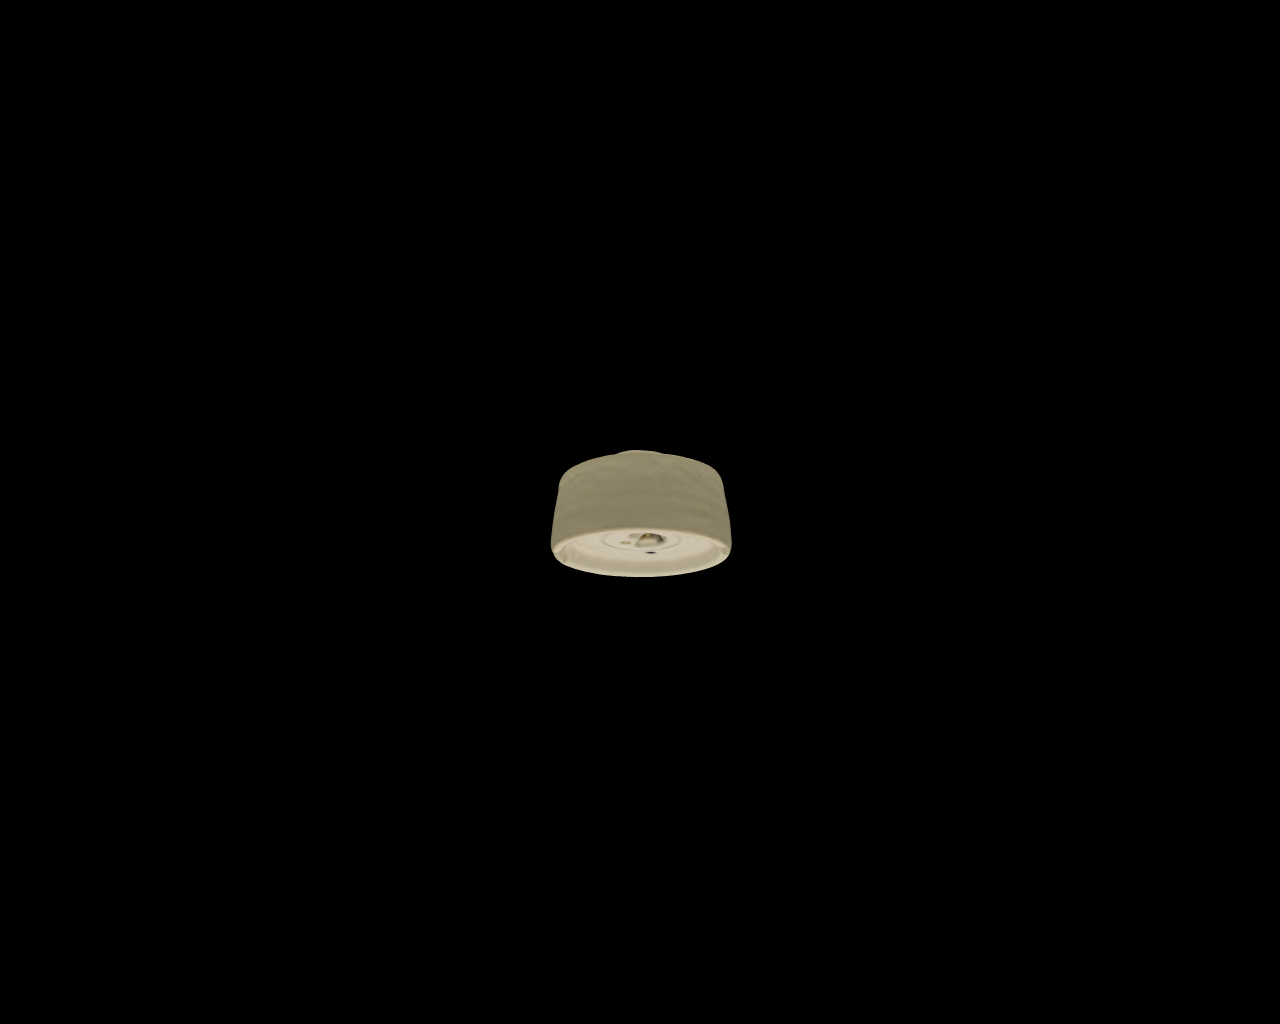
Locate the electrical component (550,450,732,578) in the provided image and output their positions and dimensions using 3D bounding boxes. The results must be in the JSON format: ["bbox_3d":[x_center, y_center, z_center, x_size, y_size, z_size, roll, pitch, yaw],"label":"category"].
[{"bbox_3d":[0.001,-0.003,0.650,0.108,0.060,0.108,0,-18,0],"label":"electrical component"}]
